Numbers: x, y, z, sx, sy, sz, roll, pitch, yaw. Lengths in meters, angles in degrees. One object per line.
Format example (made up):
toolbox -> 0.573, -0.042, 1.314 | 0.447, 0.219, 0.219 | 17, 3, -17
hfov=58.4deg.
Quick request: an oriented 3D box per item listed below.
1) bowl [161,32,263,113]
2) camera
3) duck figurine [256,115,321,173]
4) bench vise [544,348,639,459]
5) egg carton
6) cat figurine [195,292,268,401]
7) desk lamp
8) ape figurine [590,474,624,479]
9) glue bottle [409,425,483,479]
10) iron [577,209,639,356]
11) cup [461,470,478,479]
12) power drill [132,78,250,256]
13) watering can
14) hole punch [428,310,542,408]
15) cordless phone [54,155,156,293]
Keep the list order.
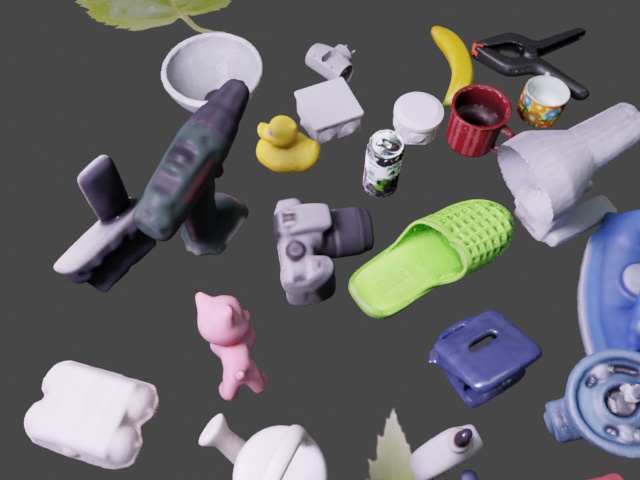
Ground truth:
bowl -> -0.176, -0.264, 0.961 | 0.167, 0.075, 0.167 | 0, 61, 0
camera -> 0.007, 0.003, 0.799 | 0.137, 0.101, 0.143 | -8, 61, -4
duck figurine -> -0.051, -0.156, 0.895 | 0.104, 0.086, 0.077 | 11, 61, 6
bench vise -> 0.377, 0.160, 0.645 | 0.207, 0.220, 0.121 | -25, 64, -13
egg carton -> -0.277, 0.213, 0.699 | 0.150, 0.069, 0.107 | 13, 62, 7
cat figurine -> -0.113, 0.126, 0.720 | 0.067, 0.118, 0.127 | -18, 62, -9
desk lamp -> 0.336, -0.087, 0.785 | 0.203, 0.213, 0.117 | -24, 63, -13
ape figurine -> 0.326, 0.298, 0.641 | 0.076, 0.092, 0.078 | 30, 65, 16
glue bottle -> 0.145, 0.230, 0.631 | 0.078, 0.173, 0.037 | -22, 63, -12
iron -> 0.418, 0.061, 0.745 | 0.118, 0.141, 0.258 | 18, 62, 10
cup -> 0.154, 0.319, 0.627 | 0.091, 0.095, 0.118 | 6, 61, 4
power drill -> -0.156, -0.078, 0.781 | 0.075, 0.208, 0.230 | 24, 64, 13
watering can -> -0.049, 0.249, 0.608 | 0.172, 0.194, 0.101 | 8, 61, 4
hole punch -> 0.206, 0.144, 0.727 | 0.109, 0.091, 0.101 | -27, 64, -14
cordless phone -> -0.305, -0.025, 0.765 | 0.094, 0.185, 0.148 | 29, 65, 15
